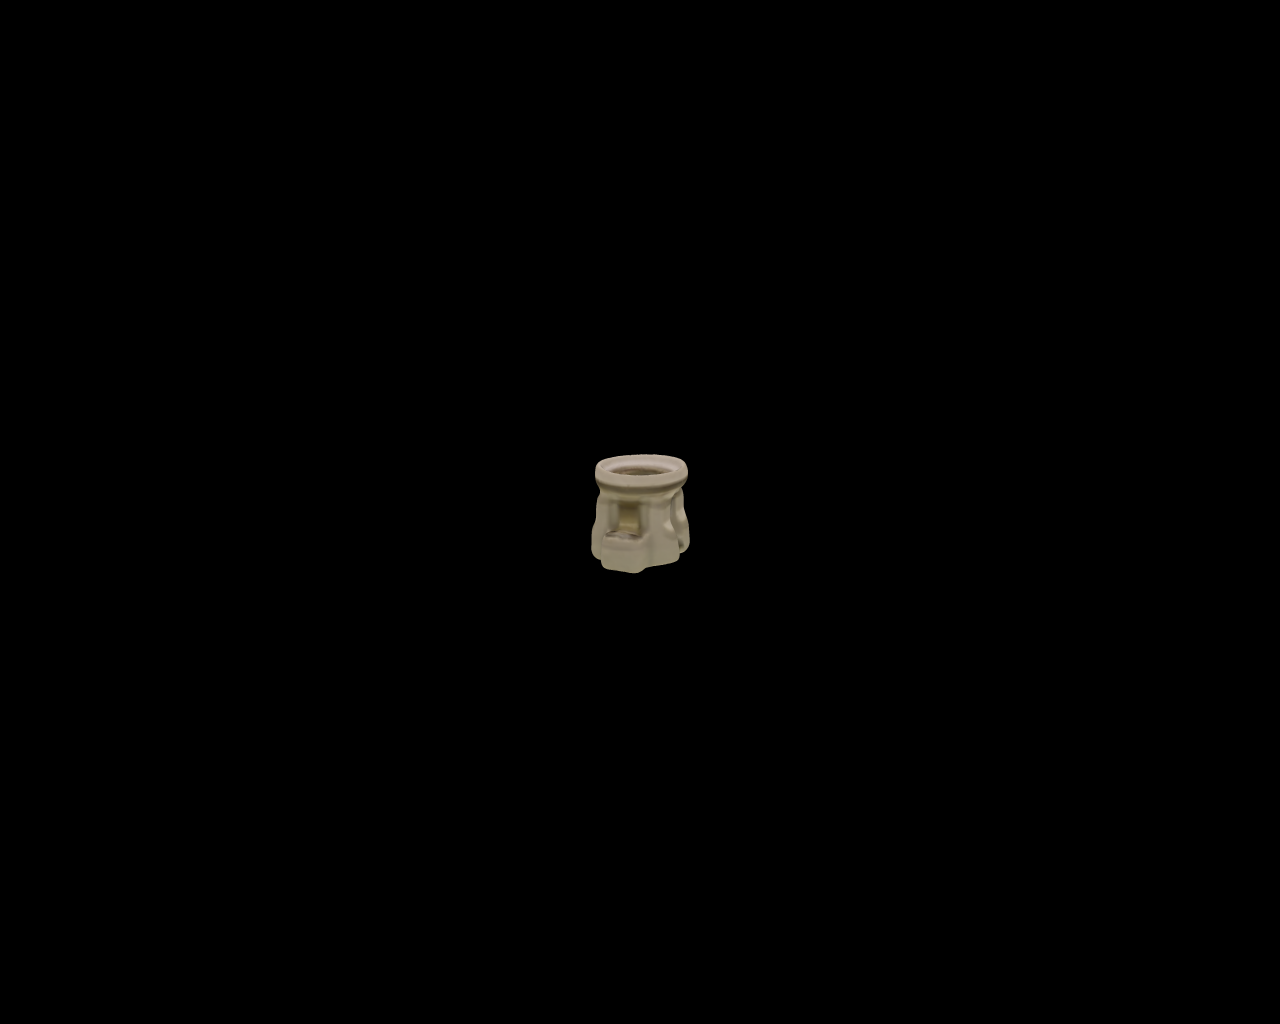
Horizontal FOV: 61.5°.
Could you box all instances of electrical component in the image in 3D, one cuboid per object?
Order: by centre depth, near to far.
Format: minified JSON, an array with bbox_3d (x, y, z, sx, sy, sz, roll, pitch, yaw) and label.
[{"bbox_3d":[0.001,-0.003,0.650,0.058,0.056,0.078,6,17,19],"label":"electrical component"}]
